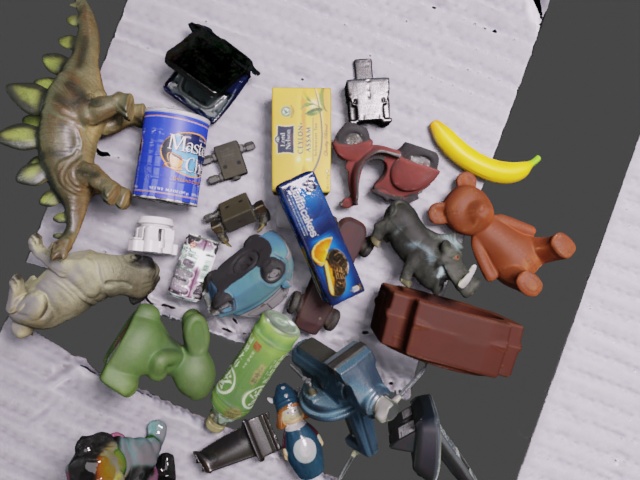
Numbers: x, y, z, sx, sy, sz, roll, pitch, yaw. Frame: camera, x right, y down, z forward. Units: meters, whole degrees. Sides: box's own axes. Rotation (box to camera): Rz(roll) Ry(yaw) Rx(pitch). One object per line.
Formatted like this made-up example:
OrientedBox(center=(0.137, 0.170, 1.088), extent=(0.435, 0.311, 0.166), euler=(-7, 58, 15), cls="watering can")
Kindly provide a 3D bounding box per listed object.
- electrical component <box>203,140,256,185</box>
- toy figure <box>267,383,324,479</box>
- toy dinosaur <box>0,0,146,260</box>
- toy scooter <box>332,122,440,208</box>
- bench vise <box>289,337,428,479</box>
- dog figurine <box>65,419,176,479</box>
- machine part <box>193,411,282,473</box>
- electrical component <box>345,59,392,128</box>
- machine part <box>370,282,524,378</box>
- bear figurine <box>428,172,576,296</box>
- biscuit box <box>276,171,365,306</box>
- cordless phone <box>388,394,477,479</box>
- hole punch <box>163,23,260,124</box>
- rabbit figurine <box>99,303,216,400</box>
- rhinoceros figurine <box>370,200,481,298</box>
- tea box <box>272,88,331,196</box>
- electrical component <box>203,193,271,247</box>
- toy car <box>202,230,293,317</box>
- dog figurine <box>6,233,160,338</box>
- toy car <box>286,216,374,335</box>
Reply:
OrientedBox(center=(-0.148, -0.130, 0.900), extent=(0.094, 0.021, 0.063), euler=(-20, 90, -3), cls="electrical component")
OrientedBox(center=(-0.037, 0.310, 0.883), extent=(0.064, 0.058, 0.154), euler=(-18, 88, -41), cls="toy figure")
OrientedBox(center=(-0.383, -0.196, 0.843), extent=(0.199, 0.105, 0.471), euler=(5, 74, -4), cls="toy dinosaur")
OrientedBox(center=(0.099, -0.104, 0.881), extent=(0.184, 0.075, 0.135), euler=(16, 102, -8), cls="toy scooter")
OrientedBox(center=(0.051, 0.254, 0.833), extent=(0.129, 0.224, 0.240), euler=(-37, 123, -37), cls="bench vise")
OrientedBox(center=(-0.299, 0.364, 0.793), extent=(0.109, 0.219, 0.191), euler=(-12, 89, 1), cls="dog figurine")
OrientedBox(center=(-0.138, 0.342, 0.888), extent=(0.139, 0.039, 0.084), euler=(-20, 95, -3), cls="machine part")
OrientedBox(center=(0.079, -0.247, 0.896), extent=(0.075, 0.048, 0.119), euler=(-1, 91, -2), cls="electrical component")
OrientedBox(center=(0.184, 0.134, 0.818), extent=(0.201, 0.201, 0.087), euler=(14, 91, -2), cls="machine part")
OrientedBox(center=(0.282, -0.016, 0.862), extent=(0.120, 0.132, 0.196), euler=(-44, 97, -8), cls="bear figurine")
OrientedBox(center=(-0.002, -0.002, 0.823), extent=(0.063, 0.059, 0.202), euler=(-25, 98, -9), cls="biscuit box")
OrientedBox(center=(0.196, 0.345, 0.842), extent=(0.089, 0.146, 0.184), euler=(-39, 88, 5), cls="cordless phone")
OrientedBox(center=(-0.184, -0.268, 0.878), extent=(0.142, 0.092, 0.116), euler=(35, 58, 2), cls="hole punch")
OrientedBox(center=(-0.240, 0.183, 0.865), extent=(0.170, 0.121, 0.159), euler=(33, 81, -19), cls="rabbit figurine")
OrientedBox(center=(0.170, 0.019, 0.856), extent=(0.190, 0.073, 0.112), euler=(47, 111, 12), cls="rhinoceros figurine")
OrientedBox(center=(-0.031, -0.158, 0.881), extent=(0.098, 0.068, 0.169), euler=(-1, 90, -3), cls="tea box")
OrientedBox(center=(-0.134, -0.034, 0.878), extent=(0.102, 0.078, 0.045), euler=(-28, 125, -6), cls="electrical component")
OrientedBox(center=(-0.102, 0.070, 0.858), extent=(0.161, 0.109, 0.102), euler=(-40, 126, -4), cls="toy car")
OrientedBox(center=(-0.365, 0.087, 0.842), extent=(0.191, 0.121, 0.172), euler=(17, 89, -3), cls="dog figurine")
OrientedBox(center=(0.016, 0.057, 0.887), extent=(0.089, 0.053, 0.202), euler=(25, 89, -16), cls="toy car")
